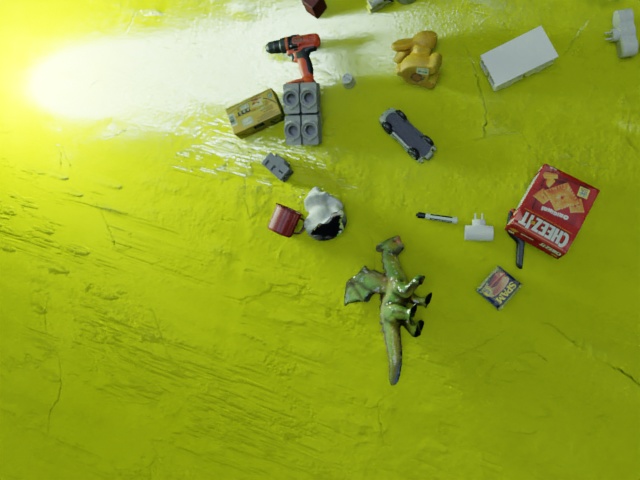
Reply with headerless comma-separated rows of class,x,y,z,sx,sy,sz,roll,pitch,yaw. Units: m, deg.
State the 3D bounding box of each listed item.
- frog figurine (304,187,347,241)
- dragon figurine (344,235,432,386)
frog figurine,0.005,-0.079,1.570,0.136,0.121,0.162,-48,42,12
dragon figurine,0.181,0.185,1.505,0.244,0.121,0.412,18,86,30
